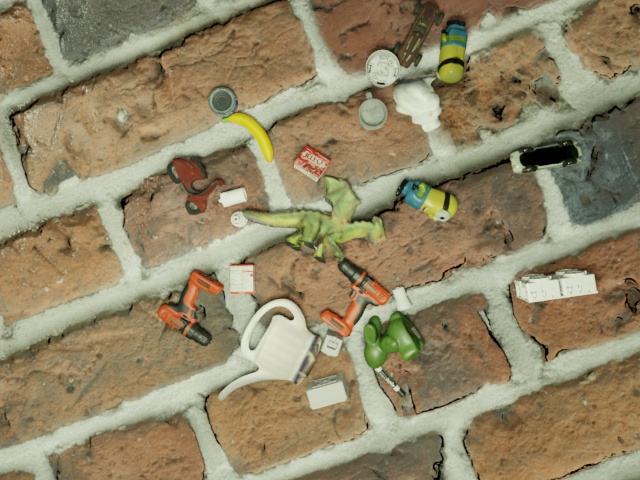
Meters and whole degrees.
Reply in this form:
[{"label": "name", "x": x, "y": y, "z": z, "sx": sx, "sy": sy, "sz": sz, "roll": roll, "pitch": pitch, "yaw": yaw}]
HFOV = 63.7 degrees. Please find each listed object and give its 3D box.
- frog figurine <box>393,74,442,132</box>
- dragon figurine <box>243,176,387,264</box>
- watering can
[{"label": "frog figurine", "x": 0.280, "y": -0.388, "z": 1.480, "sx": 0.137, "sy": 0.124, "sz": 0.158, "roll": -2, "pitch": 101, "yaw": 36}, {"label": "dragon figurine", "x": 0.005, "y": -0.076, "z": 1.512, "sx": 0.410, "sy": 0.120, "sz": 0.246, "roll": 28, "pitch": 74, "yaw": 1}, {"label": "watering can", "x": -0.134, "y": 0.346, "z": 1.493, "sx": 0.224, "sy": 0.104, "sz": 0.348, "roll": 27, "pitch": 90, "yaw": 2}]
